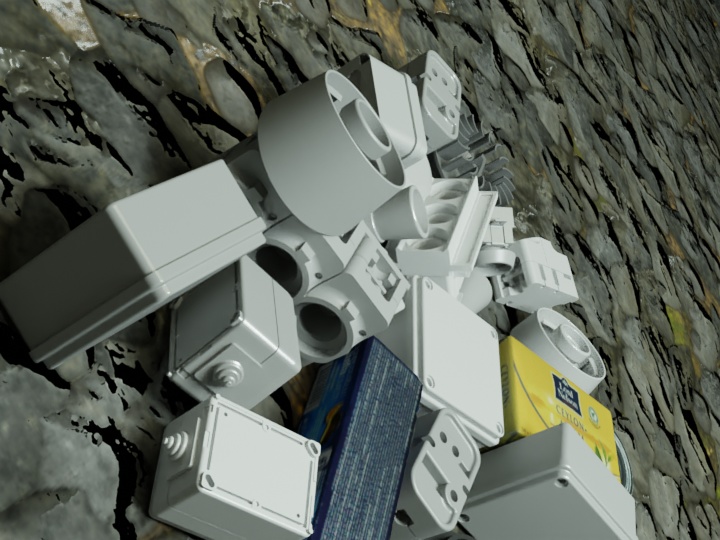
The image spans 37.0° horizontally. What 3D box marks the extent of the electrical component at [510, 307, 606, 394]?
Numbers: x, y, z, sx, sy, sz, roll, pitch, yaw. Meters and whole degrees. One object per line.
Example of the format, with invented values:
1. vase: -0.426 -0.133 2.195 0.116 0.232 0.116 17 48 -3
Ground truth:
1. electrical component: 0.187 0.088 1.040 0.099 0.064 0.099 34 25 -19

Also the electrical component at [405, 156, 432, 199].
1. electrical component: 0.022 -0.089 0.924 0.080 0.051 0.080 34 42 -38

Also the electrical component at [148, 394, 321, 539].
1. electrical component: -0.079 0.120 0.626 0.096 0.061 0.061 31 44 -29

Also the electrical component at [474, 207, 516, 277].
1. electrical component: 0.122 -0.026 1.023 0.048 0.066 0.055 2 70 -17

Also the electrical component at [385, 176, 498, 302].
1. electrical component: 0.071 -0.025 0.931 0.121 0.079 0.063 -64 150 -52

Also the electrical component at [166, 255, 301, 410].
1. electrical component: -0.074 0.046 0.655 0.061 0.062 0.096 44 17 -28

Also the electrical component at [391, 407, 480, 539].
1. electrical component: 0.040 0.149 0.772 0.053 0.059 0.095 56 33 -13

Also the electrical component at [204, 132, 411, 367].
1. electrical component: -0.050 -0.014 0.731 0.150 0.089 0.061 53 33 -16

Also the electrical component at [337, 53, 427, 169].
1. electrical component: -0.010 -0.103 0.831 0.057 0.113 0.078 21 51 -44

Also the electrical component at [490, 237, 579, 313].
1. electrical component: 0.171 0.004 1.073 0.089 0.050 0.055 18 54 -49

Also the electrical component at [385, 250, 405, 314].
1. electrical component: 0.000 0.000 0.833 0.076 0.047 0.083 -25 89 -58

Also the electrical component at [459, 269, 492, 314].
1. electrical component: 0.085 0.031 0.940 0.044 0.044 0.065 57 37 -11

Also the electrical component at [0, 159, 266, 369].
1. electrical component: -0.125 -0.005 0.598 0.056 0.109 0.109 59 32 -3

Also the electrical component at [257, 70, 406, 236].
1. electrical component: -0.017 -0.078 0.699 0.099 0.064 0.099 49 21 -26

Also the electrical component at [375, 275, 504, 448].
1. electrical component: 0.060 0.078 0.855 0.109 0.056 0.108 36 41 -37

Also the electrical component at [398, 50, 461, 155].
1. electrical component: 0.055 -0.152 1.009 0.054 0.059 0.095 42 38 -31

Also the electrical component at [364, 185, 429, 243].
1. electrical component: 0.018 -0.040 0.870 0.044 0.065 0.044 -13 90 -73

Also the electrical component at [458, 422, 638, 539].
1. electrical component: 0.146 0.188 0.853 0.108 0.109 0.056 48 32 -24
